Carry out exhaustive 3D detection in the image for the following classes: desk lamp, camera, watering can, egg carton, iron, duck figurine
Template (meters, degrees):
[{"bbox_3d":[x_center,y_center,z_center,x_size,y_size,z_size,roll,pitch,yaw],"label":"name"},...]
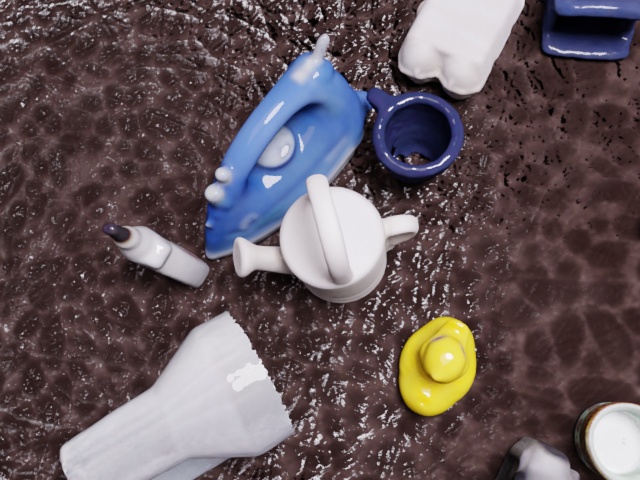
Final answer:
[{"bbox_3d":[-0.118,0.164,0.518,0.203,0.214,0.118,-32,75,-1],"label":"desk lamp"},{"bbox_3d":[0.218,0.272,0.512,0.136,0.101,0.143,26,82,12],"label":"camera"},{"bbox_3d":[0.006,0.004,0.549,0.173,0.194,0.101,-34,75,-1],"label":"watering can"},{"bbox_3d":[0.159,-0.238,0.651,0.107,0.069,0.150,25,81,12],"label":"egg carton"},{"bbox_3d":[-0.055,-0.094,0.606,0.118,0.141,0.258,36,84,13],"label":"iron"},{"bbox_3d":[0.118,0.124,0.565,0.077,0.086,0.105,25,81,12],"label":"duck figurine"}]

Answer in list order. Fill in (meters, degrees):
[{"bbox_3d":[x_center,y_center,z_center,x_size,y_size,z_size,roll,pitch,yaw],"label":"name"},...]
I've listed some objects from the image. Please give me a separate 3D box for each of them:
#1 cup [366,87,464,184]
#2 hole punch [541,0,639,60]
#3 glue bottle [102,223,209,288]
[{"bbox_3d":[0.093,-0.106,0.615,0.092,0.095,0.117,-43,76,-4],"label":"cup"},{"bbox_3d":[0.302,-0.264,0.628,0.108,0.091,0.101,6,78,8],"label":"hole punch"},{"bbox_3d":[-0.172,0.010,0.580,0.078,0.173,0.037,25,81,12],"label":"glue bottle"}]
